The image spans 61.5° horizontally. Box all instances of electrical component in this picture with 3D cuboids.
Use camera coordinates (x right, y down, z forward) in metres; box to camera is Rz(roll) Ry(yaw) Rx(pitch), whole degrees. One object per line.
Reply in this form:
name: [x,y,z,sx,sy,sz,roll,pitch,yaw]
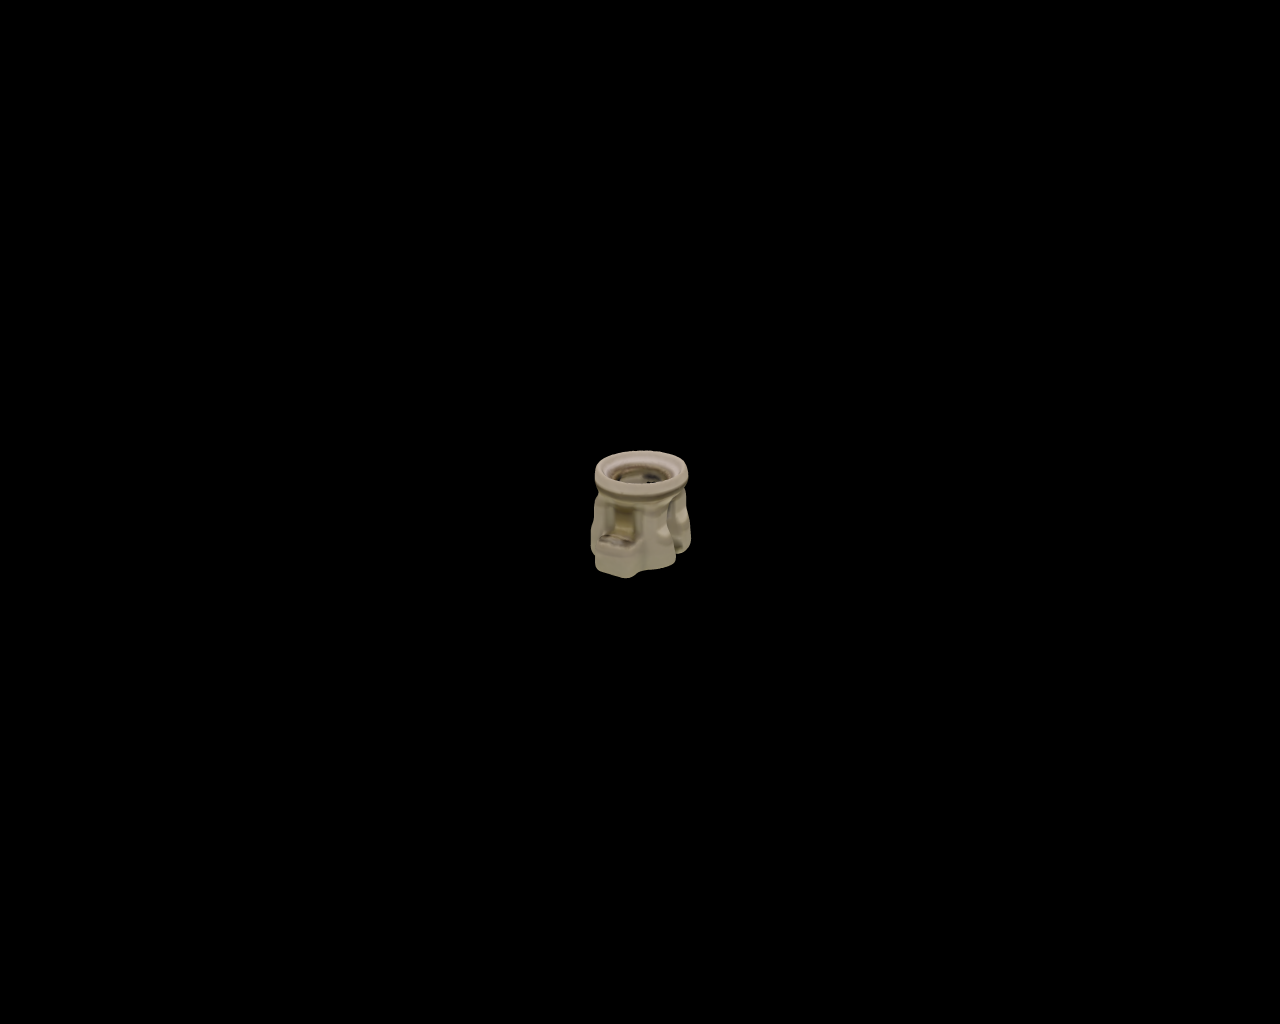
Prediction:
electrical component: [0.001,-0.003,0.650,0.058,0.056,0.078,12,27,25]
